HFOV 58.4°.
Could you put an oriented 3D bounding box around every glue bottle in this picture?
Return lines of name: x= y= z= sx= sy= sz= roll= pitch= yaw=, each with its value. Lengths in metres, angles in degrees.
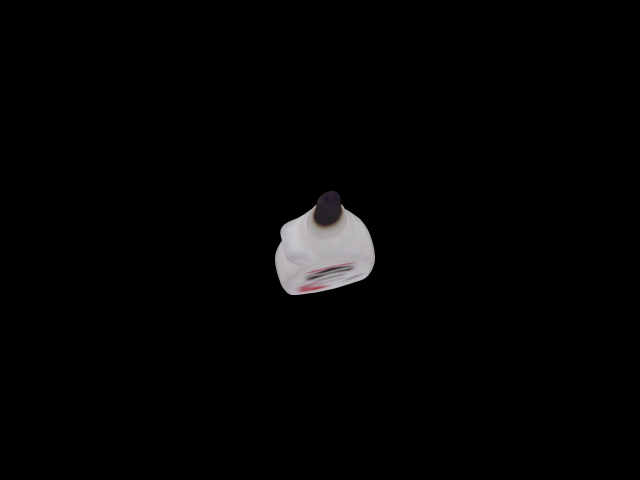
glue bottle: x=0.004 y=0.001 z=0.400 sx=0.078 sy=0.173 sz=0.037 roll=-17 pitch=74 yaw=-4
